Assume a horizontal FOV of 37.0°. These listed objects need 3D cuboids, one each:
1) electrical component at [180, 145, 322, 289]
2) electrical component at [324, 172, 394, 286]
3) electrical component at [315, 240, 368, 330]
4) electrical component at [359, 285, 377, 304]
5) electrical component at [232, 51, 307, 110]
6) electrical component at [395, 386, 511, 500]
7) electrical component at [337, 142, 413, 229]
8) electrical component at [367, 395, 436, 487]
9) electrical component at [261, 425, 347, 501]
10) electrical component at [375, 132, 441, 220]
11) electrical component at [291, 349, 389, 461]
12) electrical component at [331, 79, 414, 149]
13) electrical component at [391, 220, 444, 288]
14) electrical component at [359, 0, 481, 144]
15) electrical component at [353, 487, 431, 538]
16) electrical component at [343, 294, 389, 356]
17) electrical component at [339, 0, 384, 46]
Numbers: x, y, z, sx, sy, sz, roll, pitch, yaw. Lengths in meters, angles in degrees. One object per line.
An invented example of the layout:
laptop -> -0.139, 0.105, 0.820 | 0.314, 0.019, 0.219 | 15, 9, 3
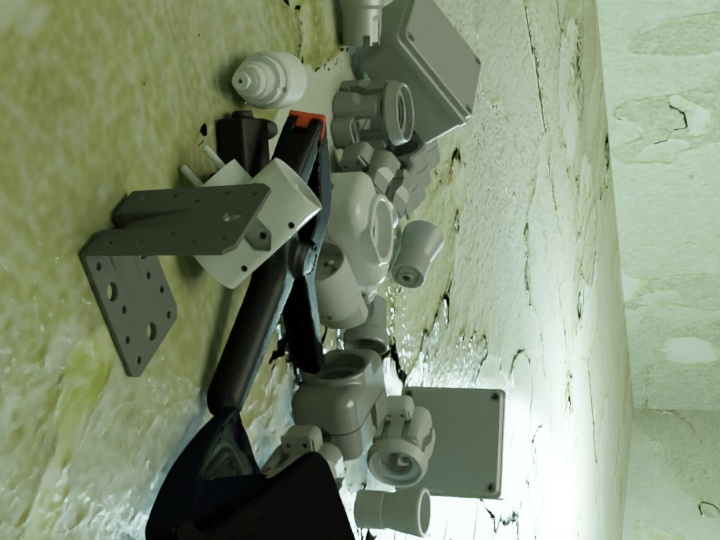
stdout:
electrical component -> -0.078, -0.042, 0.676 | 0.079, 0.077, 0.043 | 48, 9, -4
electrical component -> -0.009, -0.033, 0.881 | 0.095, 0.059, 0.053 | 70, 27, -43
electrical component -> -0.022, 0.019, 0.864 | 0.081, 0.043, 0.043 | 67, 29, -47
electrical component -> 0.000, 0.000, 0.942 | 0.035, 0.035, 0.061 | 67, 26, -47
electrical component -> -0.067, -0.132, 0.749 | 0.078, 0.040, 0.040 | -28, 116, -68
electrical component -> 0.096, 0.176, 1.095 | 0.056, 0.109, 0.108 | 45, 47, -67
electrical component -> 0.009, -0.063, 0.932 | 0.078, 0.058, 0.057 | 48, 45, -34
electrical component -> 0.038, 0.165, 1.010 | 0.057, 0.058, 0.078 | -71, 153, -50
electrical component -> -0.044, 0.159, 0.776 | 0.057, 0.058, 0.078 | -48, 134, -66
electrical component -> 0.044, -0.085, 1.042 | 0.138, 0.052, 0.073 | -63, 147, -53
electrical component -> -0.016, 0.103, 0.863 | 0.095, 0.054, 0.059 | -51, 136, -61
electrical component -> 0.014, -0.138, 0.953 | 0.078, 0.057, 0.058 | -68, 150, -48
electrical component -> 0.057, -0.014, 1.095 | 0.065, 0.044, 0.044 | -66, 149, -41
electrical component -> 0.059, -0.196, 1.022 | 0.108, 0.056, 0.108 | 46, 35, -25
electrical component -> 0.027, 0.215, 0.961 | 0.044, 0.065, 0.044 | -1, 90, -71
electrical component -> 0.006, 0.049, 0.951 | 0.040, 0.040, 0.046 | 61, 28, -54
electrical component -> 0.001, -0.222, 0.950 | 0.040, 0.040, 0.046 | -36, 127, -67
